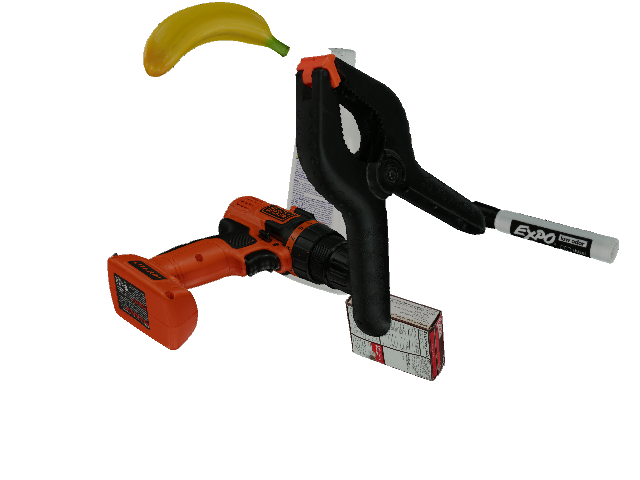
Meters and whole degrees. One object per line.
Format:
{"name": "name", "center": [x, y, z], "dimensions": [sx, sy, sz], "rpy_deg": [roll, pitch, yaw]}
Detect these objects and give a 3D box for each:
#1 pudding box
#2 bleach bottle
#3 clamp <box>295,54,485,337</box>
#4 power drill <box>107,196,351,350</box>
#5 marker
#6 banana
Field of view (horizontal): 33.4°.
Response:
{"name": "pudding box", "center": [0.088, 0.107, 1.246], "dimensions": [0.114, 0.090, 0.039], "rpy_deg": [16, 46, 25]}
{"name": "bleach bottle", "center": [0.016, -0.076, 1.136], "dimensions": [0.103, 0.251, 0.067], "rpy_deg": [17, 17, 37]}
{"name": "clamp", "center": [0.029, -0.029, 0.646], "dimensions": [0.039, 0.171, 0.120], "rpy_deg": [-7, 40, 49]}
{"name": "power drill", "center": [-0.069, 0.027, 0.901], "dimensions": [0.187, 0.057, 0.185], "rpy_deg": [-22, 30, -35]}
{"name": "marker", "center": [0.163, -0.008, 0.804], "dimensions": [0.121, 0.020, 0.020], "rpy_deg": [18, 9, 31]}
{"name": "banana", "center": [-0.109, -0.199, 1.029], "dimensions": [0.070, 0.037, 0.197], "rpy_deg": [44, 38, 20]}
